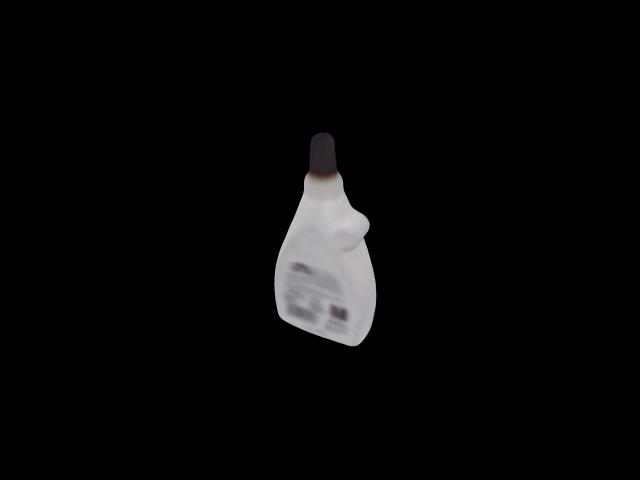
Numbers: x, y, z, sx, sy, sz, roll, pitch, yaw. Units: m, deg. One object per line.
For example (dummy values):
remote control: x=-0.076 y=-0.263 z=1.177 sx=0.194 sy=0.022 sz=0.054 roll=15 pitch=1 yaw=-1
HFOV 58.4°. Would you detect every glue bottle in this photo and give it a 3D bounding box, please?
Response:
glue bottle: x=0.004 y=0.001 z=0.400 sx=0.078 sy=0.173 sz=0.037 roll=19 pitch=46 yaw=19
